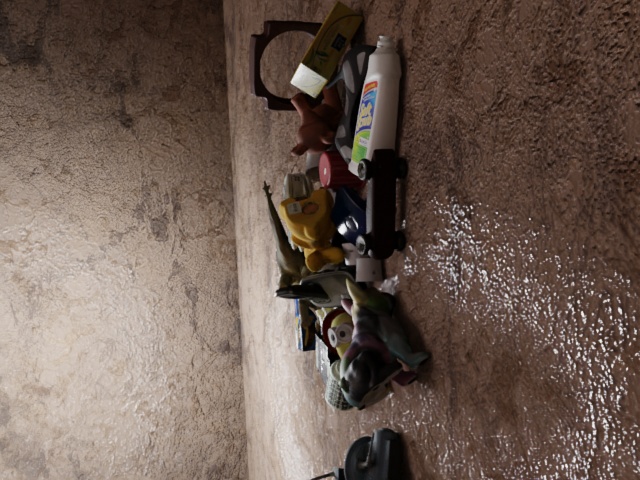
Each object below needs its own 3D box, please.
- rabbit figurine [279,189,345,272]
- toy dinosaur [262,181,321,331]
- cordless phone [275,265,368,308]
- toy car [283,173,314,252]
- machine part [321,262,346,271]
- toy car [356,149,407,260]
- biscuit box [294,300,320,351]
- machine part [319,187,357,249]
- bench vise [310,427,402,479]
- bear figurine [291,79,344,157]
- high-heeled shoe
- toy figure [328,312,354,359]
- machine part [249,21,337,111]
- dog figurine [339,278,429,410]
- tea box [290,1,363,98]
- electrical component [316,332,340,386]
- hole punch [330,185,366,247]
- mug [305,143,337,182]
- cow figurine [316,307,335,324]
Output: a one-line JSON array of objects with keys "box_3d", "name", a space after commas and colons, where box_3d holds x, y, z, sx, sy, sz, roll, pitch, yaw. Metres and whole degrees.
[{"box_3d": [-0.002, -0.004, 1.185, 0.173, 0.122, 0.162, 80, 166, -47], "name": "rabbit figurine"}, {"box_3d": [-0.064, 0.067, 1.428, 0.199, 0.105, 0.470, -103, -4, -54], "name": "toy dinosaur"}, {"box_3d": [0.004, 0.101, 1.148, 0.147, 0.184, 0.088, -11, 80, 34], "name": "cordless phone"}, {"box_3d": [-0.046, -0.069, 1.315, 0.056, 0.073, 0.201, 128, 137, -68], "name": "toy car"}, {"box_3d": [0.017, 0.046, 1.333, 0.243, 0.079, 0.079, -113, 25, -46], "name": "machine part"}, {"box_3d": [0.109, -0.063, 0.973, 0.053, 0.089, 0.202, -152, 58, -66], "name": "toy car"}, {"box_3d": [-0.039, 0.223, 1.585, 0.059, 0.063, 0.202, 172, 93, -72], "name": "biscuit box"}, {"box_3d": [0.042, -0.053, 1.261, 0.179, 0.056, 0.179, 176, 90, -73], "name": "machine part"}, {"box_3d": [0.094, 0.496, 1.077, 0.240, 0.129, 0.223, -30, 57, 53], "name": "bench vise"}, {"box_3d": [-0.012, -0.264, 1.182, 0.131, 0.120, 0.196, 64, -156, -15], "name": "bear figurine"}, {"box_3d": [0.094, -0.253, 1.070, 0.145, 0.086, 0.248, -22, 91, 41], "name": "high-heeled shoe"}, {"box_3d": [0.080, 0.236, 1.110, 0.180, 0.082, 0.089, 61, -167, -2], "name": "toy figure"}, {"box_3d": [-0.066, -0.413, 1.278, 0.087, 0.201, 0.201, -122, 31, -61], "name": "machine part"}, {"box_3d": [0.083, 0.177, 0.991, 0.219, 0.191, 0.108, 53, 153, 35], "name": "dog figurine"}, {"box_3d": [0.013, -0.393, 1.115, 0.169, 0.068, 0.098, -62, 10, -17], "name": "tea box"}, {"box_3d": [0.032, 0.309, 1.379, 0.134, 0.058, 0.114, -146, 52, -68], "name": "electrical component"}, {"box_3d": [0.084, -0.046, 1.075, 0.142, 0.092, 0.116, 113, 145, -49], "name": "hole punch"}, {"box_3d": [0.006, -0.211, 1.302, 0.109, 0.081, 0.107, 114, 157, -65], "name": "mug"}, {"box_3d": [0.044, 0.196, 1.293, 0.167, 0.068, 0.098, 128, 130, -71], "name": "cow figurine"}]
